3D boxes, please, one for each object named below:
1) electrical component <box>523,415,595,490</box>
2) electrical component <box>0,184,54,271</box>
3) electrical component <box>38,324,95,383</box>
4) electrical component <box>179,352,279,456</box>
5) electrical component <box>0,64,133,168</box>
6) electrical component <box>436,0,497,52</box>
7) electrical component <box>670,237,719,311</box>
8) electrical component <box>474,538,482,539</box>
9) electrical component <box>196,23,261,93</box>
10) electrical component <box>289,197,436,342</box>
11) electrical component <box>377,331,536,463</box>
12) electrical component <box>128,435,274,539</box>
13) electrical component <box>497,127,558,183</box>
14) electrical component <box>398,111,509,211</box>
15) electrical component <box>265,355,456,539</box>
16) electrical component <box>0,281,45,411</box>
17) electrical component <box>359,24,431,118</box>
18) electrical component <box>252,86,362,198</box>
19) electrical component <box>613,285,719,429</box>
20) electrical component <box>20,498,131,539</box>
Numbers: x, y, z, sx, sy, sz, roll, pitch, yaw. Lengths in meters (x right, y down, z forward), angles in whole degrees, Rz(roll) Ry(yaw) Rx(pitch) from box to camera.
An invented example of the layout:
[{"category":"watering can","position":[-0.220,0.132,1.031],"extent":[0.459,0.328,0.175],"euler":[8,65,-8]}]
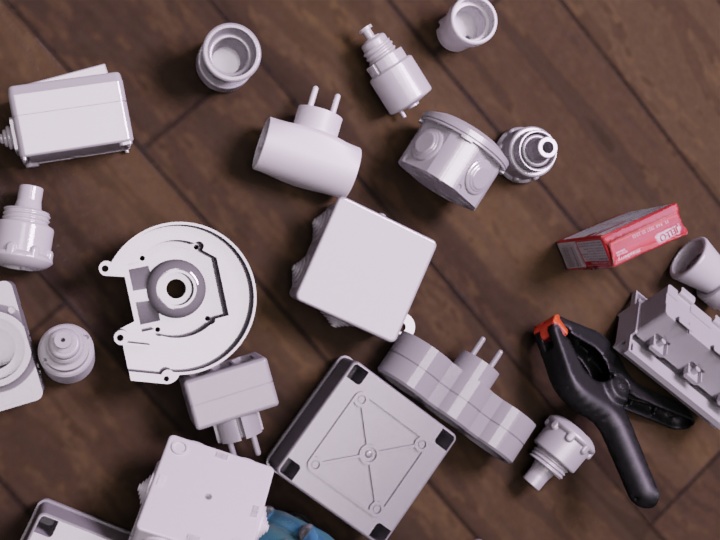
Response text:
[{"category":"electrical component","position":[0.163,0.156,0.905],"extent":[0.048,0.048,0.062],"euler":[41,87,-11]},{"category":"electrical component","position":[-0.249,-0.032,0.799],"extent":[0.048,0.048,0.062],"euler":[9,80,-14]},{"category":"electrical component","position":[-0.217,0.059,0.792],"extent":[0.040,0.078,0.040],"euler":[3,74,-11]},{"category":"electrical component","position":[-0.098,0.111,0.836],"extent":[0.066,0.047,0.076],"euler":[-16,95,-14]},{"category":"electrical component","position":[-0.221,-0.113,0.796],"extent":[0.096,0.062,0.061],"euler":[-11,92,-14]},{"category":"electrical component","position":[0.086,-0.201,0.885],"extent":[0.040,0.046,0.040],"euler":[0,90,-15]},{"category":"electrical component","position":[0.307,0.004,0.942],"extent":[0.055,0.045,0.045],"euler":[35,81,-12]},{"category":"electrical component","position":[0.104,0.299,0.882],"extent":[0.108,0.056,0.108],"euler":[46,79,-10]},{"category":"electrical component","position":[-0.103,-0.163,0.831],"extent":[0.045,0.055,0.045],"euler":[0,90,-15]},{"category":"electrical component","position":[0.000,0.000,0.860],"extent":[0.100,0.048,0.099],"euler":[25,83,-13]},{"category":"electrical component","position":[0.089,0.090,0.881],"extent":[0.138,0.052,0.073],"euler":[37,81,-12]},{"category":"electrical component","position":[-0.116,0.178,0.792],"extent":[0.100,0.048,0.099],"euler":[19,45,-5]},{"category":"electrical component","position":[0.143,-0.098,0.891],"extent":[0.048,0.062,0.048],"euler":[0,89,-14]},{"category":"electrical component","position":[0.075,-0.088,0.865],"extent":[0.080,0.080,0.051],"euler":[33,87,-12]},{"category":"electrical component","position":[0.000,0.142,0.855],"extent":[0.109,0.056,0.108],"euler":[38,81,-11]},{"category":"electrical component","position":[-0.267,0.056,0.786],"extent":[0.050,0.056,0.089],"euler":[-16,94,-14]},{"category":"electrical component","position":[0.025,-0.163,0.872],"extent":[0.040,0.040,0.078],"euler":[-35,98,-12]},{"category":"electrical component","position":[-0.037,-0.105,0.853],"extent":[0.077,0.044,0.079],"euler":[18,85,-14]},{"category":"electrical component","position":[0.285,0.072,0.920],"extent":[0.121,0.063,0.078],"euler":[38,41,-12]},{"category":"electrical component","position":[-0.211,0.242,0.800],"extent":[0.109,0.056,0.108],"euler":[26,83,-13]}]
